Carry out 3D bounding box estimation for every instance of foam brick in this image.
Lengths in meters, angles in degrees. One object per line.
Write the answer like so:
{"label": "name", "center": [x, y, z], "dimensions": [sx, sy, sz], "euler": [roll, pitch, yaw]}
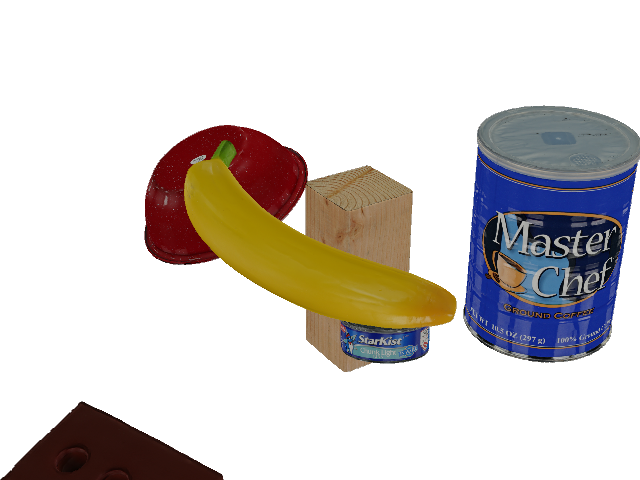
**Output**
{"label": "foam brick", "center": [-0.081, 0.114, 0.436], "dimensions": [0.078, 0.051, 0.052], "euler": [21, 45, 25]}

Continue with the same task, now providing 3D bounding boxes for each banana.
{"label": "banana", "center": [-0.017, 0.000, 0.593], "dimensions": [0.069, 0.037, 0.198], "euler": [-37, 55, -24]}

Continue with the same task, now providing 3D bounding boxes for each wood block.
{"label": "wood block", "center": [0.041, 0.032, 1.218], "dimensions": [0.090, 0.206, 0.090], "euler": [-17, 32, -28]}

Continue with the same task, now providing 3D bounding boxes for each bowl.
{"label": "bowl", "center": [-0.095, -0.052, 0.938], "dimensions": [0.162, 0.055, 0.162], "euler": [-19, 36, 14]}

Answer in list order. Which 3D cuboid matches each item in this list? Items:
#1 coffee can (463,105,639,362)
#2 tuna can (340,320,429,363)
{"label": "coffee can", "center": [0.151, -0.006, 0.709], "dimensions": [0.103, 0.140, 0.103], "euler": [0, 29, 0]}
{"label": "tuna can", "center": [0.061, 0.088, 1.014], "dimensions": [0.086, 0.034, 0.086], "euler": [-1, 13, 0]}
